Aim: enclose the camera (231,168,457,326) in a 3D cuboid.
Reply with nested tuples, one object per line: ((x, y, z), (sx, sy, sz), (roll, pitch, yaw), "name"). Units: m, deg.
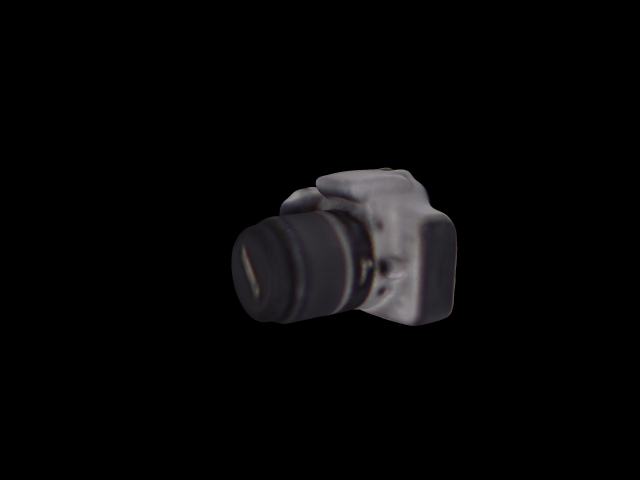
((0.004, 0.001, 0.400), (0.137, 0.101, 0.142), (-8, 14, -34), "camera")
